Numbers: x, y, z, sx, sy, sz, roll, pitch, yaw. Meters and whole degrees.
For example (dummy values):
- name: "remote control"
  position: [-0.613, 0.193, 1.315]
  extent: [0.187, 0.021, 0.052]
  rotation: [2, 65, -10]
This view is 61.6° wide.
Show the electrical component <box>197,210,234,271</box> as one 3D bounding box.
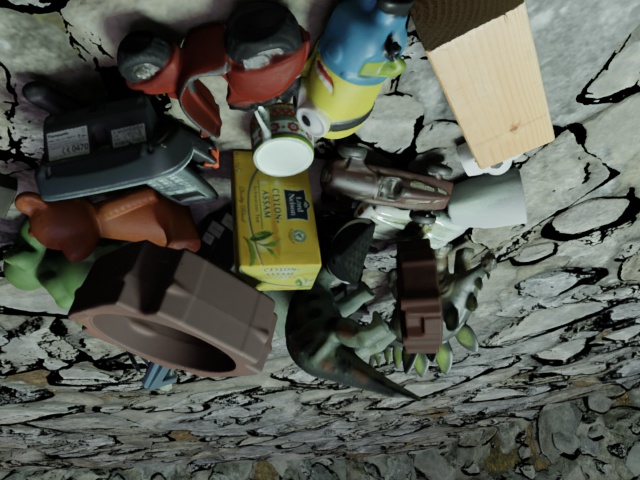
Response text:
- name: "electrical component"
  position: [-0.131, 0.023, 0.766]
  extent: [0.058, 0.115, 0.134]
  rotation: [29, 94, -46]

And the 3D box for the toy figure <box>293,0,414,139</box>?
- name: "toy figure"
  position: [0.034, -0.172, 0.536]
  extent: [0.089, 0.082, 0.180]
  rotation: [9, 143, -24]

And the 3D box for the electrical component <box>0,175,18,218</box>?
- name: "electrical component"
  position: [-0.413, -0.050, 0.646]
  extent: [0.078, 0.045, 0.102]
  rotation: [23, 122, -42]

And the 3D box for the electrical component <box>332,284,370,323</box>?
- name: "electrical component"
  position: [0.043, 0.136, 1.064]
  extent: [0.047, 0.075, 0.119]
  rotation: [13, 146, -32]

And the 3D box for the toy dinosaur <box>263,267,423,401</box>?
- name: "toy dinosaur"
  position: [0.007, 0.143, 0.852]
  extent: [0.192, 0.405, 0.131]
  rotation: [-36, 117, 7]

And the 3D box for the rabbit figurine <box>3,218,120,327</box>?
- name: "rabbit figurine"
  position: [-0.382, 0.045, 0.766]
  extent: [0.170, 0.121, 0.159]
  rotation: [3, 147, 10]

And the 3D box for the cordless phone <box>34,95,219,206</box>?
- name: "cordless phone"
  position: [-0.198, -0.069, 0.588]
  extent: [0.147, 0.088, 0.184]
  rotation: [-11, 166, 6]

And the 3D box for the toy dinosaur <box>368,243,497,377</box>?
- name: "toy dinosaur"
  position: [0.186, 0.148, 0.995]
  extent: [0.105, 0.198, 0.471]
  rotation: [8, 150, -18]

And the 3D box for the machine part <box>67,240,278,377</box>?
- name: "machine part"
  position: [-0.167, 0.087, 0.631]
  extent: [0.200, 0.087, 0.202]
  rotation: [36, 147, -32]

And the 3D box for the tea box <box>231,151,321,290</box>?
- name: "tea box"
  position: [-0.060, -0.026, 0.668]
  extent: [0.098, 0.170, 0.068]
  rotation: [-2, 149, -14]

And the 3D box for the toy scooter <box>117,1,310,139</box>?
- name: "toy scooter"
  position: [-0.094, -0.156, 0.535]
  extent: [0.184, 0.075, 0.135]
  rotation: [-8, 149, 6]

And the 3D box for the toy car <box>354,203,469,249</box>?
- name: "toy car"
  position: [0.145, -0.027, 0.829]
  extent: [0.201, 0.056, 0.073]
  rotation: [11, 144, -29]

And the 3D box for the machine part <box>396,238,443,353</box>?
- name: "machine part"
  position: [0.146, 0.086, 0.816]
  extent: [0.056, 0.179, 0.179]
  rotation: [-4, 150, 6]

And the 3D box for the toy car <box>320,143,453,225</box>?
- name: "toy car"
  position: [0.096, -0.070, 0.716]
  extent: [0.202, 0.053, 0.089]
  rotation: [8, 107, -23]

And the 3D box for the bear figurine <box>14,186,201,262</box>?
- name: "bear figurine"
  position: [-0.261, -0.009, 0.671]
  extent: [0.196, 0.132, 0.120]
  rotation: [-11, 155, -25]

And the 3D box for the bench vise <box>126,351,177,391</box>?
- name: "bench vise"
  position: [-0.232, 0.167, 0.845]
  extent: [0.223, 0.129, 0.240]
  rotation: [-13, 143, -48]

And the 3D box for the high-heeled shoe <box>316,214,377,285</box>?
- name: "high-heeled shoe"
  position: [-0.001, -0.002, 0.725]
  extent: [0.145, 0.086, 0.248]
  rotation: [16, -177, 14]

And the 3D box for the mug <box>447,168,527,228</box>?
- name: "mug"
  position: [0.245, -0.053, 0.798]
  extent: [0.107, 0.081, 0.109]
  rotation: [-7, 153, 16]
